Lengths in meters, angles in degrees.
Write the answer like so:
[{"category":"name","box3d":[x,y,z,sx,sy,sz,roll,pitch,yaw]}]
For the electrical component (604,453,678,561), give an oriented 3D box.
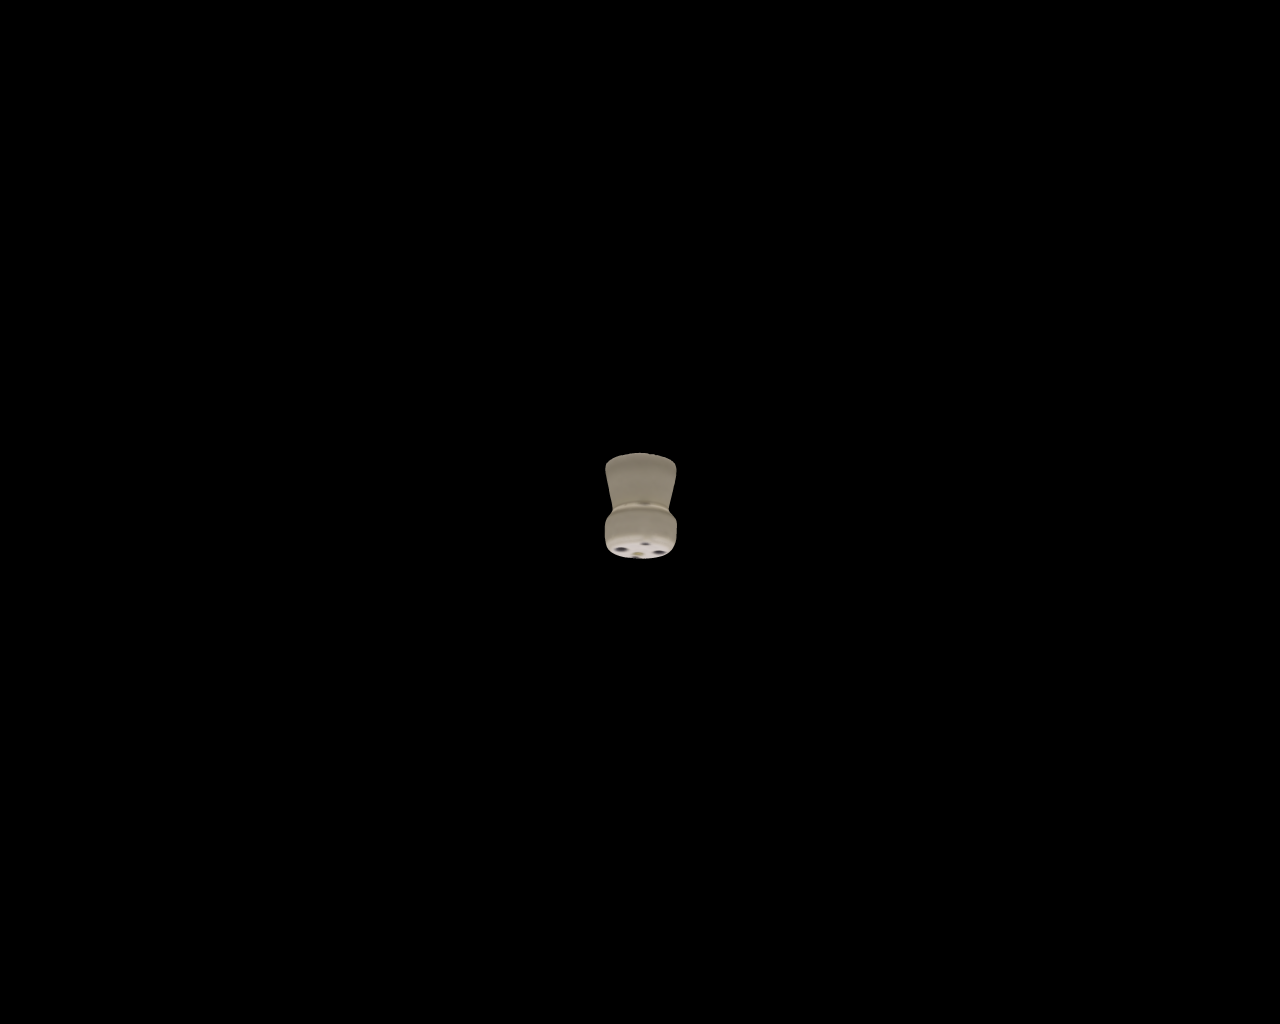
[{"category":"electrical component","box3d":[0.001,-0.003,0.650,0.045,0.055,0.044,0,-19,0]}]
